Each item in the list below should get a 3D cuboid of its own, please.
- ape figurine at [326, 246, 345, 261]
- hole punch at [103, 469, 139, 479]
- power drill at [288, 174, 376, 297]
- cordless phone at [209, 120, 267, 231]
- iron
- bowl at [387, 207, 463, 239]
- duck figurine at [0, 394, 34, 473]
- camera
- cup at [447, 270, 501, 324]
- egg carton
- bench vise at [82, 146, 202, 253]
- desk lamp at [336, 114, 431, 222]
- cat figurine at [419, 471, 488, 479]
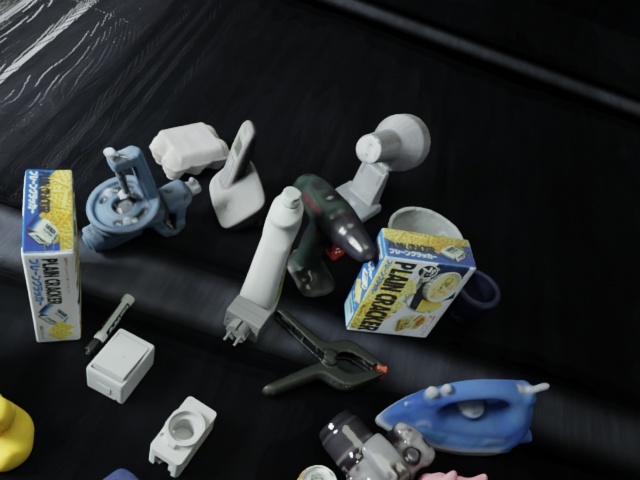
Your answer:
[{"bbox_3d":[0.045,-0.015,1.128,0.078,0.092,0.076,4,48,-17],"label":"ape figurine"},{"bbox_3d":[-0.256,0.340,0.692,0.101,0.091,0.109,39,48,16],"label":"hole punch"},{"bbox_3d":[0.009,0.004,1.016,0.076,0.208,0.229,-12,54,-29],"label":"power drill"},{"bbox_3d":[-0.147,-0.121,1.088,0.094,0.185,0.147,-7,52,-25],"label":"cordless phone"},{"bbox_3d":[0.230,0.261,0.909,0.259,0.141,0.118,5,48,-16],"label":"iron"},{"bbox_3d":[0.206,0.014,1.173,0.167,0.074,0.167,11,46,-11],"label":"bowl"},{"bbox_3d":[-0.411,0.237,0.732,0.078,0.086,0.104,-19,58,-33],"label":"duck figurine"},{"bbox_3d":[0.077,0.307,0.838,0.143,0.101,0.136,-26,62,-36],"label":"camera"},{"bbox_3d":[0.270,0.116,1.090,0.118,0.095,0.091,5,48,-16],"label":"cup"},{"bbox_3d":[-0.267,-0.185,1.183,0.151,0.069,0.107,-22,60,-35],"label":"egg carton"},{"bbox_3d":[-0.306,-0.090,0.977,0.121,0.219,0.208,35,47,13],"label":"bench vise"},{"bbox_3d":[0.117,-0.149,1.192,0.117,0.213,0.204,41,48,18],"label":"desk lamp"},{"bbox_3d":[0.182,0.362,0.816,0.128,0.117,0.067,-5,51,-24],"label":"cat figurine"}]
